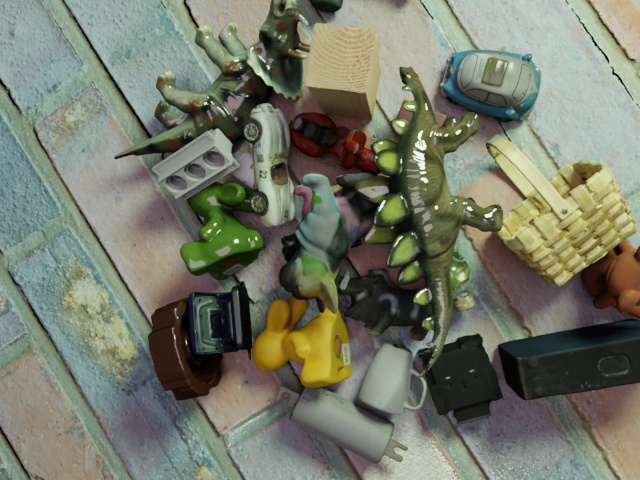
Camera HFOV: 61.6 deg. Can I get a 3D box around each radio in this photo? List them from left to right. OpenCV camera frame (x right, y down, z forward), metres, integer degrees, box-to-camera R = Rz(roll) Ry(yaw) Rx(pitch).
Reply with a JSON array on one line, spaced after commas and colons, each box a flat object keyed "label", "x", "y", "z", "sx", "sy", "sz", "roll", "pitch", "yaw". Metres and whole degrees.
[{"label": "radio", "x": 0.412, "y": 0.186, "z": 0.847, "sx": 0.230, "sy": 0.131, "sz": 0.073, "roll": -14, "pitch": 89, "yaw": 8}]

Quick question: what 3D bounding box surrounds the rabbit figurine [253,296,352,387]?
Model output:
[{"label": "rabbit figurine", "x": -0.045, "y": 0.177, "z": 0.925, "sx": 0.173, "sy": 0.122, "sz": 0.162, "roll": -12, "pitch": 88, "yaw": 27}]

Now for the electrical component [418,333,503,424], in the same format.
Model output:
[{"label": "electrical component", "x": 0.240, "y": 0.237, "z": 0.911, "sx": 0.115, "sy": 0.058, "sz": 0.134, "roll": -20, "pitch": 89, "yaw": 10}]

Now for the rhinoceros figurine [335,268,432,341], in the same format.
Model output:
[{"label": "rhinoceros figurine", "x": 0.108, "y": 0.106, "z": 0.917, "sx": 0.190, "sy": 0.073, "sz": 0.112, "roll": 13, "pitch": 95, "yaw": 7}]

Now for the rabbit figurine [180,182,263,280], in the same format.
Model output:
[{"label": "rabbit figurine", "x": -0.176, "y": -0.038, "z": 0.929, "sx": 0.159, "sy": 0.121, "sz": 0.170, "roll": -32, "pitch": 69, "yaw": 23}]

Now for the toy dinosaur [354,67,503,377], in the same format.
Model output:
[{"label": "toy dinosaur", "x": 0.163, "y": -0.039, "z": 0.817, "sx": 0.199, "sy": 0.105, "sz": 0.471, "roll": -11, "pitch": 86, "yaw": -12}]

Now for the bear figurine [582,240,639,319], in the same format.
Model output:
[{"label": "bear figurine", "x": 0.477, "y": 0.058, "z": 0.801, "sx": 0.132, "sy": 0.196, "sz": 0.120, "roll": 17, "pitch": 91, "yaw": 6}]

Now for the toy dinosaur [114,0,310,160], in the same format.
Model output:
[{"label": "toy dinosaur", "x": -0.166, "y": -0.239, "z": 0.928, "sx": 0.192, "sy": 0.131, "sz": 0.404, "roll": 42, "pitch": 103, "yaw": 5}]

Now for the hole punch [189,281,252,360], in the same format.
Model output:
[{"label": "hole punch", "x": -0.167, "y": 0.140, "z": 0.926, "sx": 0.092, "sy": 0.115, "sz": 0.142, "roll": -11, "pitch": 77, "yaw": 3}]

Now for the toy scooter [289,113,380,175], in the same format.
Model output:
[{"label": "toy scooter", "x": 0.023, "y": -0.161, "z": 0.889, "sx": 0.184, "sy": 0.135, "sz": 0.075, "roll": 26, "pitch": 96, "yaw": 7}]

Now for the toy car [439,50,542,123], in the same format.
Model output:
[{"label": "toy car", "x": 0.280, "y": -0.260, "z": 0.866, "sx": 0.162, "sy": 0.103, "sz": 0.109, "roll": 18, "pitch": 94, "yaw": 5}]

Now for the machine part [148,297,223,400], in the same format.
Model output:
[{"label": "machine part", "x": -0.229, "y": 0.185, "z": 0.922, "sx": 0.056, "sy": 0.179, "sz": 0.179, "roll": -17, "pitch": 90, "yaw": 9}]

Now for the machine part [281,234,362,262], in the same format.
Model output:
[{"label": "machine part", "x": -0.002, "y": -0.003, "z": 0.942, "sx": 0.139, "sy": 0.039, "sz": 0.084, "roll": -20, "pitch": 98, "yaw": -5}]

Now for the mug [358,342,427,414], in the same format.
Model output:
[{"label": "mug", "x": 0.128, "y": 0.234, "z": 0.911, "sx": 0.110, "sy": 0.080, "sz": 0.107, "roll": 14, "pitch": 86, "yaw": 31}]

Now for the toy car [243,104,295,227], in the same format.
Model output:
[{"label": "toy car", "x": -0.080, "y": -0.122, "z": 0.887, "sx": 0.056, "sy": 0.073, "sz": 0.201, "roll": 3, "pitch": 103, "yaw": 29}]

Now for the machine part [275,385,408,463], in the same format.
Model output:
[{"label": "machine part", "x": 0.037, "y": 0.314, "z": 0.933, "sx": 0.243, "sy": 0.079, "sz": 0.079, "roll": 26, "pitch": 95, "yaw": 7}]

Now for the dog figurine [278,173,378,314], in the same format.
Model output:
[{"label": "dog figurine", "x": 0.026, "y": 0.008, "z": 0.869, "sx": 0.191, "sy": 0.108, "sz": 0.219, "roll": -3, "pitch": 86, "yaw": -18}]

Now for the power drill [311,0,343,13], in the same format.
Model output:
[{"label": "power drill", "x": 0.074, "y": -0.500, "z": 0.898, "sx": 0.207, "sy": 0.086, "sz": 0.231, "roll": 9, "pitch": 95, "yaw": 4}]
